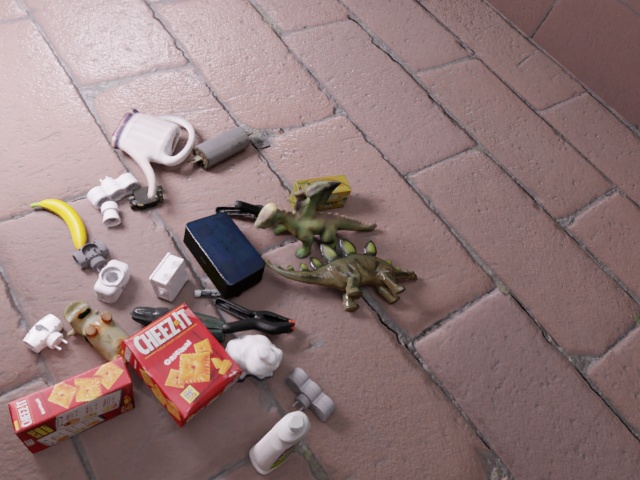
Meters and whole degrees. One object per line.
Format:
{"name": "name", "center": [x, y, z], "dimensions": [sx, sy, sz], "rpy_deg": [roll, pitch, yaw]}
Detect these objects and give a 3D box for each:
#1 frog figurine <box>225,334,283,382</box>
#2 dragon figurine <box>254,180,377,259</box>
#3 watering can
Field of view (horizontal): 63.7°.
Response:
{"name": "frog figurine", "center": [-0.155, 0.267, 1.215], "dimensions": [0.137, 0.156, 0.126], "rpy_deg": [17, 52, -6]}
{"name": "dragon figurine", "center": [0.004, -0.073, 1.458], "dimensions": [0.412, 0.237, 0.124], "rpy_deg": [-13, 57, -22]}
{"name": "watering can", "center": [-0.506, -0.271, 1.515], "dimensions": [0.224, 0.101, 0.356], "rpy_deg": [18, 47, -3]}
